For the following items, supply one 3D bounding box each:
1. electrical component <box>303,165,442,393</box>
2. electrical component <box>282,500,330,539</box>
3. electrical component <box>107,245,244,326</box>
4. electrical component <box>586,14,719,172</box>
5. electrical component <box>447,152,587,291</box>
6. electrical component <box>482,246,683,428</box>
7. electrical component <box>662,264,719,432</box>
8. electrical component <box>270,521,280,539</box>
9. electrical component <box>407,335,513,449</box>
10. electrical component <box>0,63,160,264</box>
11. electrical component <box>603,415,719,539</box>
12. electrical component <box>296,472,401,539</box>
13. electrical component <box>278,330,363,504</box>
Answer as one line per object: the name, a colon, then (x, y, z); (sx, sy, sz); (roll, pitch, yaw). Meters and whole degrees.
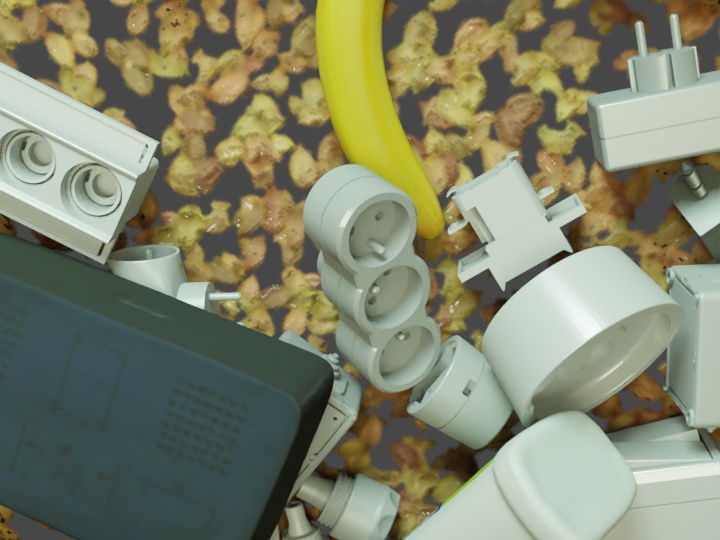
electrical component: (0.000, 0.000, 0.626); (0.052, 0.074, 0.138); (-28, 128, -20)
electrical component: (-0.035, 0.179, 0.693); (0.035, 0.035, 0.061); (-12, 102, 8)
electrical component: (-0.110, 0.026, 0.653); (0.079, 0.044, 0.077); (-2, 105, 5)
electrical component: (0.169, -0.102, 0.594); (0.083, 0.047, 0.075); (-10, 104, 7)
electrical component: (0.086, -0.030, 0.623); (0.081, 0.042, 0.063); (-30, 99, 11)
electrical component: (0.120, 0.033, 0.608); (0.108, 0.108, 0.060); (-42, 60, 14)
electrical component: (0.214, 0.049, 0.622); (0.061, 0.061, 0.096); (-2, 105, 1)
electrical component: (-0.089, 0.220, 0.699); (0.074, 0.052, 0.138); (-2, 105, 5)
electrical component: (0.063, 0.075, 0.648); (0.047, 0.055, 0.055); (33, 105, -8)
electrical component: (-0.184, -0.068, 0.625); (0.121, 0.063, 0.078); (27, 105, -3)
electrical component: (0.169, 0.129, 0.649); (0.096, 0.061, 0.061); (-8, 104, 7)
electrical component: (-0.009, 0.148, 0.678); (0.062, 0.043, 0.043); (26, 105, -1)
electrical component: (-0.042, 0.084, 0.654); (0.062, 0.061, 0.096); (37, 105, -5)
